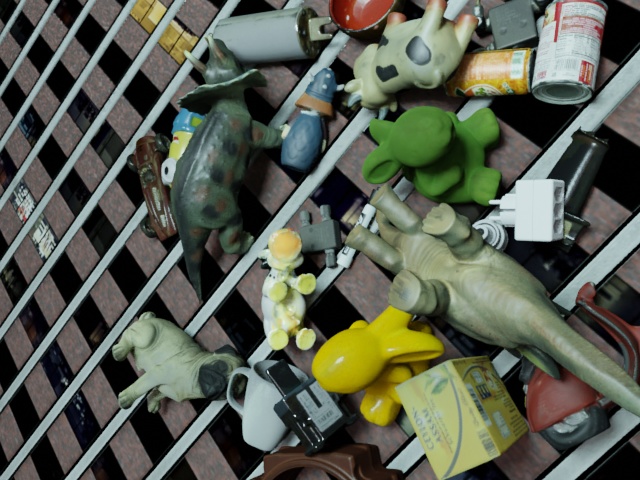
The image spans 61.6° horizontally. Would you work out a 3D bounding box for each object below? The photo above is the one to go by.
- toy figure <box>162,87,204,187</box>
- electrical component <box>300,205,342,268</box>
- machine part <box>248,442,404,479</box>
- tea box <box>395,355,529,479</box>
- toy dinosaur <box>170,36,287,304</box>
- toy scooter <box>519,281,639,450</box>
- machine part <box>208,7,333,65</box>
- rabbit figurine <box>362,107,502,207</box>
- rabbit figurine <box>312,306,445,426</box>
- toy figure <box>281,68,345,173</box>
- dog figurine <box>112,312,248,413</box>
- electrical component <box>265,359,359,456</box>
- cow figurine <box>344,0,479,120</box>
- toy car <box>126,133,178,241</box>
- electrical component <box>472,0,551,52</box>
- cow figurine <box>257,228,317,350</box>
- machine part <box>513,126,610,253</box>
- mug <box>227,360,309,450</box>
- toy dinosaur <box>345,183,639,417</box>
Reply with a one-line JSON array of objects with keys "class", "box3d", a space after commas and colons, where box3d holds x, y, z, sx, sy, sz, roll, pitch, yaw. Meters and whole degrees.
[{"class": "toy figure", "box3d": [-0.207, -0.158, 0.895, 0.089, 0.082, 0.180, 15, 79, -5]}, {"class": "electrical component", "box3d": [-0.002, -0.002, 0.781, 0.063, 0.021, 0.094, -15, 74, 27]}, {"class": "machine part", "box3d": [0.008, 0.363, 0.670, 0.201, 0.087, 0.201, -12, 73, 28]}, {"class": "tea box", "box3d": [0.155, 0.180, 0.570, 0.068, 0.169, 0.098, -33, 65, 19]}, {"class": "toy dinosaur", "box3d": [-0.157, -0.100, 0.792, 0.131, 0.192, 0.404, 15, 87, 33]}, {"class": "toy scooter", "box3d": [0.282, 0.124, 0.563, 0.184, 0.075, 0.135, -37, 62, 18]}, {"class": "machine part", "box3d": [-0.085, -0.322, 0.859, 0.243, 0.079, 0.079, 5, 83, 30]}, {"class": "rabbit figurine", "box3d": [0.130, -0.115, 0.640, 0.159, 0.170, 0.121, 7, 83, 30]}, {"class": "rabbit figurine", "box3d": [0.067, 0.142, 0.628, 0.162, 0.173, 0.122, -39, 60, 23]}, {"class": "toy figure", "box3d": [-0.015, -0.179, 0.799, 0.058, 0.064, 0.154, 20, 92, 46]}, {"class": "dog figurine", "box3d": [-0.203, 0.174, 0.833, 0.191, 0.121, 0.172, -18, 75, 12]}, {"class": "electrical component", "box3d": [-0.017, 0.198, 0.673, 0.119, 0.075, 0.047, 55, 145, 16]}, {"class": "cow figurine", "box3d": [0.106, -0.226, 0.700, 0.195, 0.085, 0.127, 23, 94, 63]}, {"class": "toy car", "box3d": [-0.293, -0.096, 0.952, 0.089, 0.053, 0.202, -25, 68, 21]}, {"class": "electrical component", "box3d": [0.239, -0.278, 0.680, 0.102, 0.045, 0.078, -6, 76, 29]}, {"class": "cow figurine", "box3d": [-0.050, 0.063, 0.748, 0.098, 0.068, 0.167, -153, 61, -71]}, {"class": "machine part", "box3d": [0.285, -0.059, 0.619, 0.084, 0.039, 0.138, 27, 96, 39]}, {"class": "mug", "box3d": [-0.079, 0.228, 0.743, 0.110, 0.081, 0.107, 15, 98, 5]}, {"class": "toy dinosaur", "box3d": [0.161, 0.050, 0.541, 0.105, 0.198, 0.472, -56, 25, 10]}]
